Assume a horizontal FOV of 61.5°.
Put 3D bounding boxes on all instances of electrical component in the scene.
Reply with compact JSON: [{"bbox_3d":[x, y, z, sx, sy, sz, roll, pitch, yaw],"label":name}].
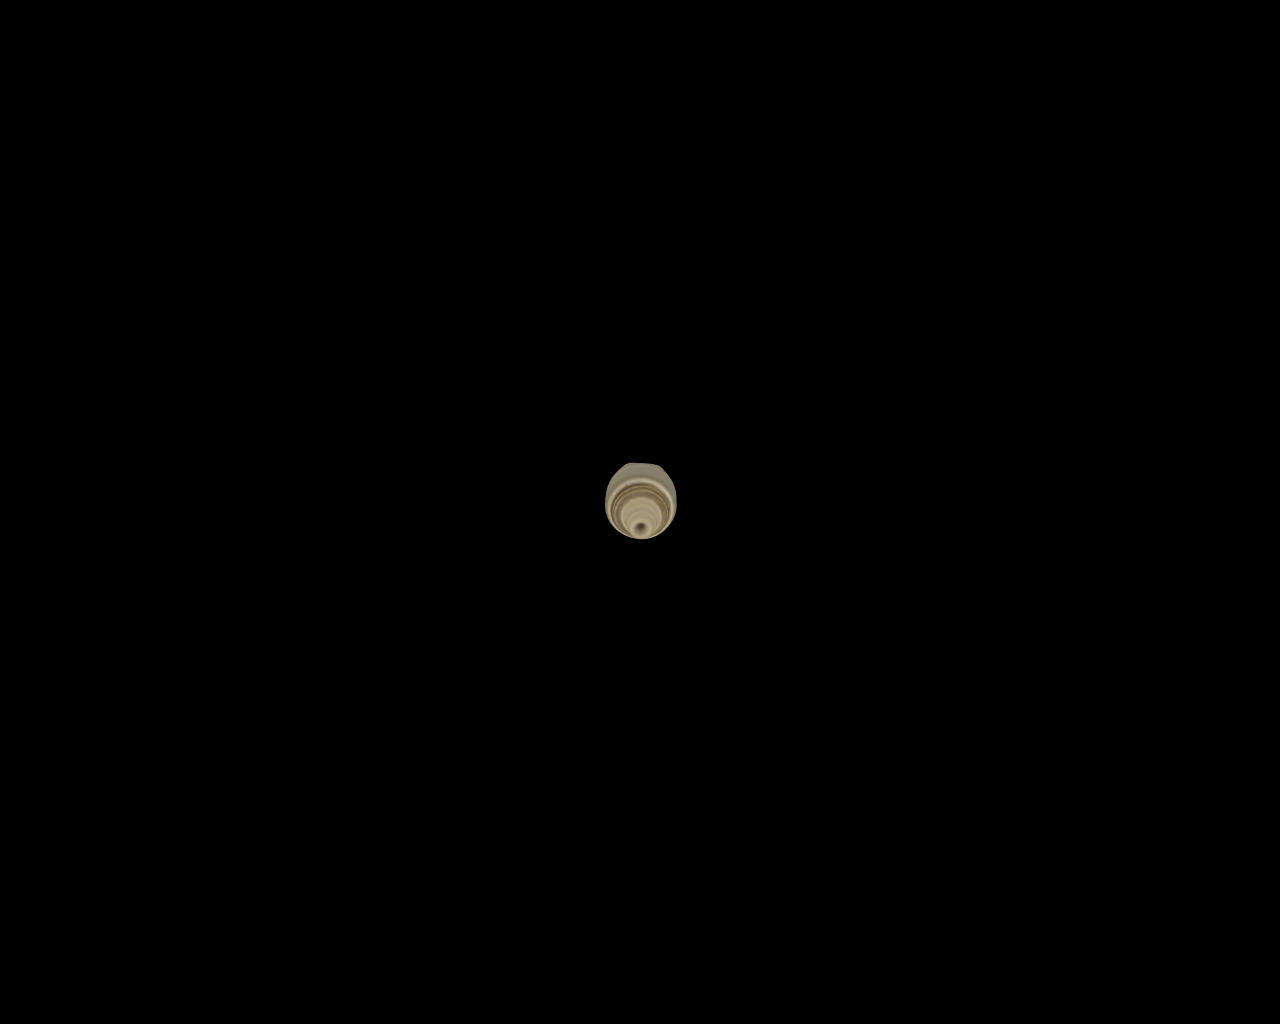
[{"bbox_3d":[0.001,-0.003,0.650,0.043,0.043,0.062,0,24,0],"label":"electrical component"}]
